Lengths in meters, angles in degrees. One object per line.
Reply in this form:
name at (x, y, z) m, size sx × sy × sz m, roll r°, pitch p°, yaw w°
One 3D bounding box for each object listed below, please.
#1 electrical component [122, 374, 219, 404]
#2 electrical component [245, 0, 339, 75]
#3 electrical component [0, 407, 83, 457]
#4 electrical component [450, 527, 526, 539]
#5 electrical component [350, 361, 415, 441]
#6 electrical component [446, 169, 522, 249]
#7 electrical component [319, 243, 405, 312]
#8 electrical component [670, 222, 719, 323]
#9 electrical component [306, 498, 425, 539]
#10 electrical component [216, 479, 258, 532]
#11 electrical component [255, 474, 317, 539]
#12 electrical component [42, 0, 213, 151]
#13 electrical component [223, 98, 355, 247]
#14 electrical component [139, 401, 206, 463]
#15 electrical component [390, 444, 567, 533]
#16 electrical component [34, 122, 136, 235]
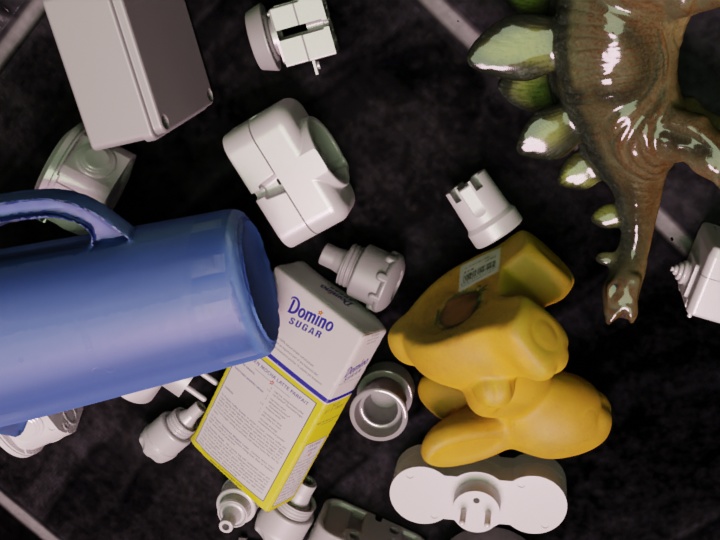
electrical component at (-0.151, 0.075, 0.862) m, size 0.079 × 0.043 × 0.077 m, roll 36°, pitch 112°, yaw -4°
electrical component at (-0.048, -0.167, 0.754) m, size 0.055 × 0.048 × 0.066 m, roll -14°, pitch 107°, yaw 7°
electrical component at (-0.268, 0.107, 0.875) m, size 0.051 × 0.080 × 0.080 m, roll -24°, pitch 104°, yaw 12°
electrical component at (0.106, 0.260, 0.874) m, size 0.099 × 0.064 × 0.099 m, roll 3°, pitch 110°, yaw 9°
electrical component at (0.018, 0.100, 0.835) m, size 0.045 × 0.055 × 0.045 m, roll 3°, pitch 110°, yaw 9°
electrical component at (0.089, -0.045, 0.779) m, size 0.040 × 0.040 × 0.046 m, roll -33°, pitch 96°, yaw 19°
electrical component at (0.000, 0.000, 0.808) m, size 0.062 × 0.048 × 0.048 m, roll 25°, pitch 112°, yaw 8°
electrical component at (0.268, 0.004, 0.753) m, size 0.096 × 0.061 × 0.061 m, roll 16°, pitch 112°, yaw 4°
electrical component at (0.001, 0.240, 0.891) m, size 0.095 × 0.053 × 0.059 m, roll 24°, pitch 112°, yaw 0°
electrical component at (-0.102, 0.195, 0.888) m, size 0.035 × 0.061 × 0.035 m, roll 3°, pitch 110°, yaw 9°
electrical component at (-0.057, 0.197, 0.891) m, size 0.043 × 0.043 × 0.062 m, roll 29°, pitch 111°, yaw -2°
electrical component at (-0.157, -0.149, 0.745) m, size 0.056 × 0.108 × 0.108 m, roll -10°, pitch 108°, yaw 16°
electrical component at (-0.047, -0.073, 0.783) m, size 0.059 × 0.053 × 0.095 m, roll -27°, pitch 103°, yaw 18°
electrical component at (-0.152, 0.130, 0.887) m, size 0.061 × 0.035 × 0.035 m, roll -41°, pitch 99°, yaw 18°
electrical component at (0.092, 0.180, 0.842) m, size 0.138 × 0.073 × 0.052 m, roll 3°, pitch 110°, yaw 9°
electrical component at (-0.206, -0.065, 0.801) m, size 0.051 × 0.080 × 0.080 m, roll 28°, pitch 112°, yaw -7°
